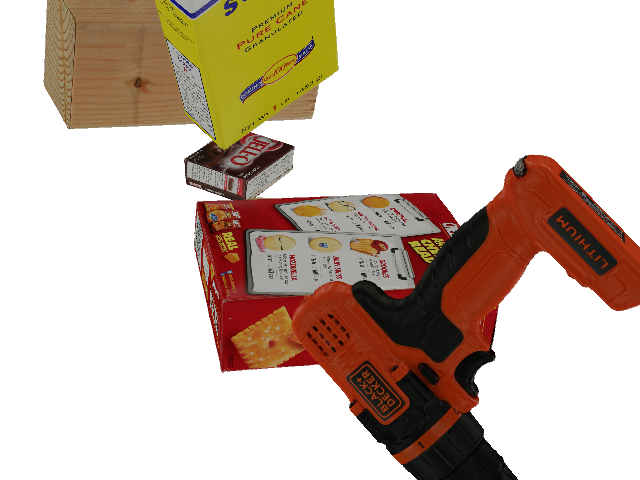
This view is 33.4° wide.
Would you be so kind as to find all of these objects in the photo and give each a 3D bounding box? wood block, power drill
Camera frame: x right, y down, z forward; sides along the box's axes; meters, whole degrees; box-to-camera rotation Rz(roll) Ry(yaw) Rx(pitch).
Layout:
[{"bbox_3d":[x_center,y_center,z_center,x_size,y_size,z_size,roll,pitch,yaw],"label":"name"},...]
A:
[{"bbox_3d":[-0.109,-0.152,0.863,0.205,0.091,0.090,-5,34,-26],"label":"wood block"},{"bbox_3d":[0.101,0.058,0.611,0.188,0.184,0.057,-43,-1,17],"label":"power drill"}]

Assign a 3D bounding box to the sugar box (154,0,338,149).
[{"bbox_3d":[-0.039,-0.134,0.565,0.093,0.048,0.176,-38,-24,-17],"label":"sugar box"}]

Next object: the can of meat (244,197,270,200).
[{"bbox_3d":[-0.038,0.010,1.054,0.102,0.084,0.057,15,19,29],"label":"can of meat"}]

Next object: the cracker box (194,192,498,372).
[{"bbox_3d":[0.014,0.029,0.855,0.213,0.072,0.164,-2,28,-13],"label":"cracker box"}]

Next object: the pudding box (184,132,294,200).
[{"bbox_3d":[-0.097,-0.092,1.292,0.090,0.039,0.113,19,37,23],"label":"pudding box"}]
